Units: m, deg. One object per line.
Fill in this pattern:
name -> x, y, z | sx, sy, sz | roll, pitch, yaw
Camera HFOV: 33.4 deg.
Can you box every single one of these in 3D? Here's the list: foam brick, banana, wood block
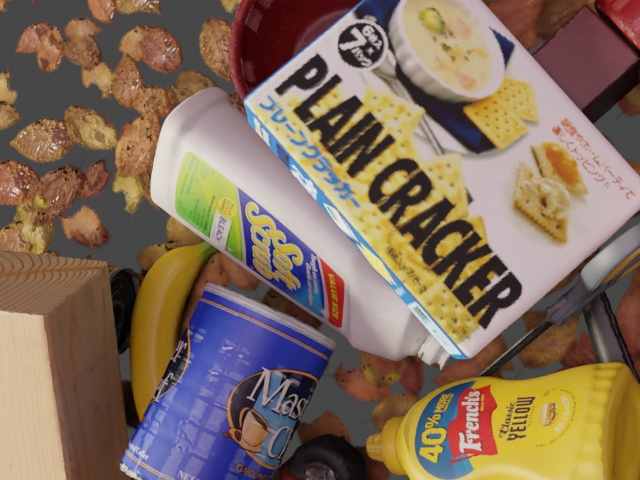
foam brick -> 0.177, -0.113, 0.714 | 0.053, 0.078, 0.051 | -43, 77, 9
banana -> -0.112, 0.090, 0.806 | 0.070, 0.037, 0.198 | 3, 86, 17
wood block -> -0.198, 0.122, 0.759 | 0.091, 0.090, 0.206 | 5, 114, 17

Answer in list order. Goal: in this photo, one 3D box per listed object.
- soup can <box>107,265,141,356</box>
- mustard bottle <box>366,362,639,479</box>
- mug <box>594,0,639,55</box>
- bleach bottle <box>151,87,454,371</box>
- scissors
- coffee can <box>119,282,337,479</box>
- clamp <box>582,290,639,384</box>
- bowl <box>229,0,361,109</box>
soup can -> -0.197, 0.049, 0.819 | 0.102, 0.068, 0.068 | 7, 87, 17
mustard bottle -> 0.112, 0.133, 0.703 | 0.192, 0.058, 0.096 | -12, 42, 38
mug -> 0.235, -0.149, 0.684 | 0.081, 0.117, 0.093 | -42, 107, 14
bleach bottle -> -0.005, 0.001, 0.754 | 0.251, 0.068, 0.103 | 36, 137, 15
scissors -> 0.156, 0.041, 0.680 | 0.202, 0.096, 0.016 | -42, 71, 20
coffee can -> -0.063, 0.113, 0.742 | 0.103, 0.102, 0.140 | 23, 82, 17
clamp -> 0.219, 0.136, 0.702 | 0.165, 0.036, 0.210 | 25, 97, 27
bowl -> 0.019, -0.132, 0.768 | 0.162, 0.055, 0.162 | -1, 84, 8
